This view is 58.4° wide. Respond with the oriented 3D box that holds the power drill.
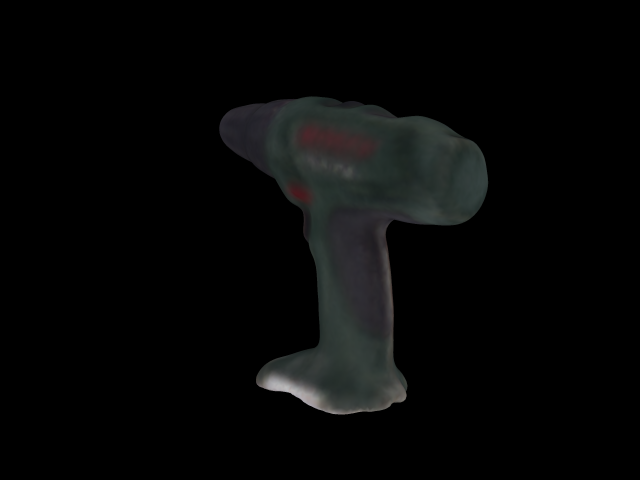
[{"bbox_3d":[0.004,0.001,0.400,0.228,0.208,0.076,4,6,44],"label":"power drill"}]
